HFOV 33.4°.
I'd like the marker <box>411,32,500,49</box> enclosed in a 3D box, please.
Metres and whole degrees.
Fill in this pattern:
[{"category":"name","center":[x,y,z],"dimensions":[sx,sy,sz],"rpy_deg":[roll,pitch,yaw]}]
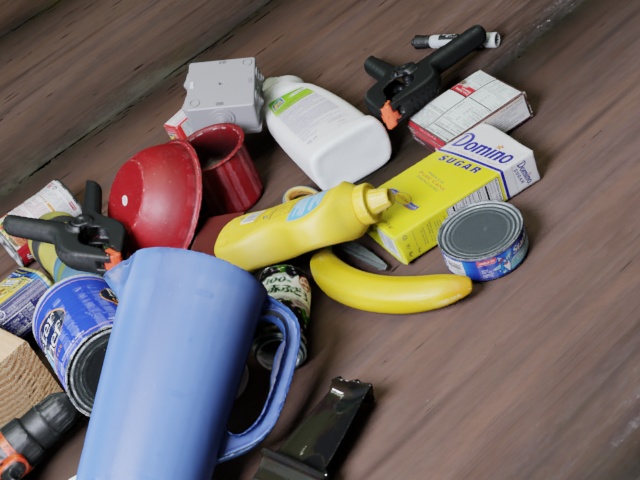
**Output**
[{"category":"marker","center":[0.171,-0.254,1.359],"dimensions":[0.121,0.020,0.020],"rpy_deg":[6,47,34]}]

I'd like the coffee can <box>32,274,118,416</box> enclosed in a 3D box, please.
[{"category":"coffee can","center":[-0.223,0.105,1.074],"dimensions":[0.102,0.102,0.140],"rpy_deg":[-35,31,-12]}]

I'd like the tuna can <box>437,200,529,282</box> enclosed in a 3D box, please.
[{"category":"tuna can","center":[0.161,0.001,1.049],"dimensions":[0.086,0.033,0.086],"rpy_deg":[-16,38,13]}]

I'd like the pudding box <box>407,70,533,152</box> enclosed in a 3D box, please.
[{"category":"pudding box","center":[0.168,-0.139,1.210],"dimensions":[0.113,0.039,0.090],"rpy_deg":[-35,38,-8]}]

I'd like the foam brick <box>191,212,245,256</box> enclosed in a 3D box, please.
[{"category":"foam brick","center":[-0.106,0.016,1.170],"dimensions":[0.053,0.051,0.078],"rpy_deg":[-7,41,24]}]

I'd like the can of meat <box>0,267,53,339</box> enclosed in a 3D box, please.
[{"category":"can of meat","center":[-0.349,0.077,1.219],"dimensions":[0.083,0.057,0.102],"rpy_deg":[-42,24,-23]}]

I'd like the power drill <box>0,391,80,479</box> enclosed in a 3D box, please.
[{"category":"power drill","center":[-0.279,0.232,0.984],"dimensions":[0.184,0.057,0.188],"rpy_deg":[-43,27,-11]}]

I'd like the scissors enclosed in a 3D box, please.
[{"category":"scissors","center":[-0.008,0.001,1.161],"dimensions":[0.096,0.016,0.202],"rpy_deg":[-31,38,-4]}]

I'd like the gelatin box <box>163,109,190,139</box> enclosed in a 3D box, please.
[{"category":"gelatin box","center":[-0.149,-0.145,1.371],"dimensions":[0.030,0.073,0.089],"rpy_deg":[17,54,42]}]

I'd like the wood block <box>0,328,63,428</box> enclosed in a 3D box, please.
[{"category":"wood block","center":[-0.381,0.140,1.148],"dimensions":[0.206,0.091,0.090],"rpy_deg":[16,54,41]}]

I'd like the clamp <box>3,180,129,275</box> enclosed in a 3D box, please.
[{"category":"clamp","center":[-0.272,-0.006,1.169],"dimensions":[0.120,0.039,0.172],"rpy_deg":[-27,38,-17]}]

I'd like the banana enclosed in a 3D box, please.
[{"category":"banana","center":[0.055,0.040,1.054],"dimensions":[0.198,0.037,0.069],"rpy_deg":[18,70,40]}]

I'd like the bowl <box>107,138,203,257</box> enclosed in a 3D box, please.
[{"category":"bowl","center":[-0.197,-0.042,1.211],"dimensions":[0.162,0.055,0.162],"rpy_deg":[-20,65,51]}]

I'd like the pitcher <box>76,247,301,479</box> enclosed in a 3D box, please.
[{"category":"pitcher","center":[-0.125,0.140,0.937],"dimensions":[0.149,0.144,0.242],"rpy_deg":[-7,61,38]}]

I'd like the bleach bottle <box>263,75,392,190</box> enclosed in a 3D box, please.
[{"category":"bleach bottle","center":[-0.010,-0.149,1.304],"dimensions":[0.102,0.068,0.251],"rpy_deg":[-30,35,-6]}]

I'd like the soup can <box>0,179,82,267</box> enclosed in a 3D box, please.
[{"category":"soup can","center":[-0.353,-0.022,1.343],"dimensions":[0.102,0.068,0.069],"rpy_deg":[-39,39,-18]}]

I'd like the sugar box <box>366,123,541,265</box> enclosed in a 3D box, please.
[{"category":"sugar box","center":[0.132,-0.052,1.119],"dimensions":[0.176,0.048,0.093],"rpy_deg":[-35,38,-10]}]

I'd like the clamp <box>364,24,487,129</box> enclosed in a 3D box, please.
[{"category":"clamp","center":[0.116,-0.196,1.276],"dimensions":[0.165,0.036,0.209],"rpy_deg":[-17,26,21]}]

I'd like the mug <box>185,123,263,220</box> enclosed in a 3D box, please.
[{"category":"mug","center":[-0.125,-0.071,1.259],"dimensions":[0.093,0.081,0.117],"rpy_deg":[13,51,39]}]

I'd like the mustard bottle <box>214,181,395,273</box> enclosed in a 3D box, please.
[{"category":"mustard bottle","center":[-0.010,-0.017,1.089],"dimensions":[0.192,0.058,0.096],"rpy_deg":[-18,13,30]}]
